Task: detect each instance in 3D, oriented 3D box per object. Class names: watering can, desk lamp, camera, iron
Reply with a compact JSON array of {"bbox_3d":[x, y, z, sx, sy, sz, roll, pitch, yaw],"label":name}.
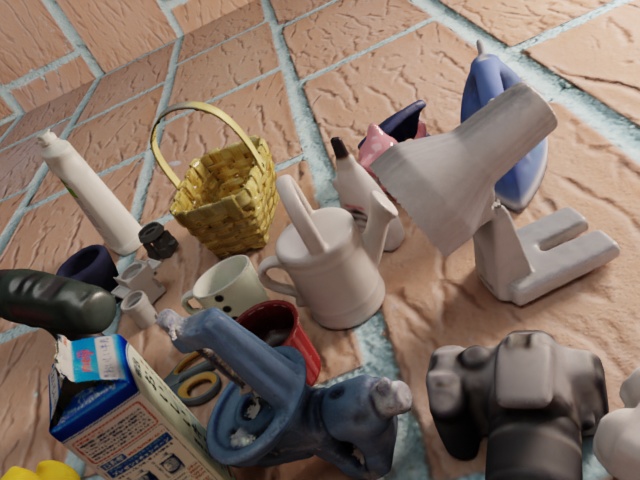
[{"bbox_3d":[0.006,0.001,0.672,0.173,0.194,0.100,-36,34,-13],"label":"watering can"},{"bbox_3d":[0.176,-0.040,0.590,0.203,0.214,0.117,-27,34,2],"label":"desk lamp"},{"bbox_3d":[0.152,0.148,0.457,0.142,0.101,0.137,-8,38,27],"label":"camera"},{"bbox_3d":[0.242,-0.167,0.779,0.118,0.142,0.258,-15,36,19],"label":"iron"}]

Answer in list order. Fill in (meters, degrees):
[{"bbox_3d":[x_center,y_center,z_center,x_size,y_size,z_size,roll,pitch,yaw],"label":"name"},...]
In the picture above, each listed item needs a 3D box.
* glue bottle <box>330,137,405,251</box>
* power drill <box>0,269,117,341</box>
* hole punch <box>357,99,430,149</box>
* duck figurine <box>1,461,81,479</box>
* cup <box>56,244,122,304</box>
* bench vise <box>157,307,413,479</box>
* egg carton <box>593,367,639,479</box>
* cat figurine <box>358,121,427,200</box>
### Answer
[{"bbox_3d":[0.050,-0.061,0.744,0.077,0.173,0.037,9,48,42],"label":"glue bottle"},{"bbox_3d":[-0.331,0.119,0.739,0.228,0.209,0.076,-5,40,30],"label":"power drill"},{"bbox_3d":[0.116,-0.169,0.917,0.109,0.091,0.100,-40,35,-18],"label":"hole punch"},{"bbox_3d":[-0.311,0.279,0.622,0.077,0.086,0.104,-26,33,2],"label":"duck figurine"},{"bbox_3d":[-0.362,0.076,0.921,0.091,0.095,0.117,-22,34,9],"label":"cup"},{"bbox_3d":[-0.032,0.123,0.512,0.207,0.220,0.121,-22,34,9],"label":"bench vise"},{"bbox_3d":[0.276,0.149,0.397,0.107,0.070,0.149,-44,37,-23],"label":"egg carton"},{"bbox_3d":[0.110,-0.124,0.836,0.128,0.118,0.067,-33,34,-7],"label":"cat figurine"}]
